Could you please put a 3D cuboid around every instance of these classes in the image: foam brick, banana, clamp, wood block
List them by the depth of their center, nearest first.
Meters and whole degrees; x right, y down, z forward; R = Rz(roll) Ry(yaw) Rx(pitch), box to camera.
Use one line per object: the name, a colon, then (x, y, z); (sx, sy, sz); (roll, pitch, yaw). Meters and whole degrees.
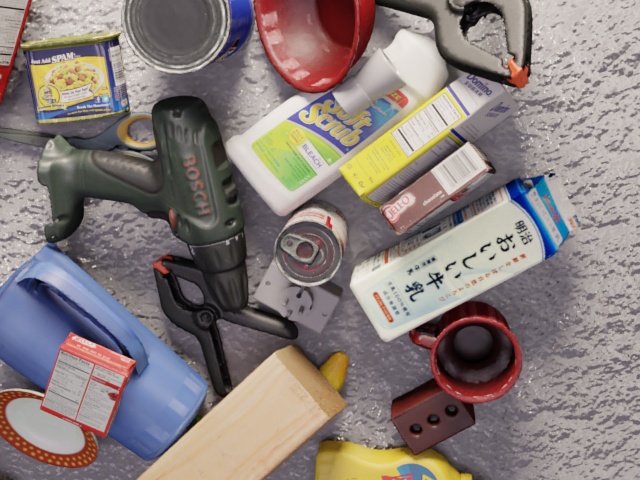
clamp: (0.130, -0.222, 1.015); (0.165, 0.036, 0.210); (-29, 63, 17)
wood block: (-0.081, 0.213, 1.127); (0.206, 0.090, 0.090); (-43, 82, 11)
foam brick: (0.123, 0.186, 1.156); (0.078, 0.051, 0.053); (-31, 99, 12)
clamp: (-0.108, 0.078, 1.160); (0.120, 0.039, 0.171); (-34, 98, 11)
banana: (-0.046, 0.192, 1.182); (0.198, 0.037, 0.069); (-26, 102, 11)

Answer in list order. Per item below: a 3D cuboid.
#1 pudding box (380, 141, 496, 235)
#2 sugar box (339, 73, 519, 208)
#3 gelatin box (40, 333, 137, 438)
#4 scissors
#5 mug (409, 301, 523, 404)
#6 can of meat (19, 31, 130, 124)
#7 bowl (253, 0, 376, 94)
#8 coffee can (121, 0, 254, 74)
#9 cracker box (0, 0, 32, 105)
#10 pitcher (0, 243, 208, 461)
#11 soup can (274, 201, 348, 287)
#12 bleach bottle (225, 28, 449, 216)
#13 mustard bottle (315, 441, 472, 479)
pudding box: (0.120, -0.051, 1.075); (0.113, 0.090, 0.039); (-35, 84, 13)
sugar box: (0.110, -0.102, 1.062); (0.176, 0.093, 0.048); (-39, 75, 12)
gelatin box: (-0.232, 0.145, 1.066); (0.073, 0.030, 0.089); (24, 118, -2)
scissors: (-0.247, -0.115, 1.138); (0.201, 0.016, 0.096); (25, 104, -1)
mug: (0.150, 0.110, 1.118); (0.117, 0.081, 0.093); (13, 105, 2)
can of meat: (-0.251, -0.168, 1.105); (0.102, 0.057, 0.084); (-5, 106, 8)
bowl: (0.004, -0.226, 1.038); (0.162, 0.055, 0.162); (26, 125, 45)
coffee can: (-0.125, -0.218, 1.035); (0.103, 0.140, 0.103); (1, 104, 5)
cracker box: (-0.374, -0.246, 1.071); (0.164, 0.072, 0.214); (27, 107, 20)
pitcher: (-0.237, 0.120, 1.134); (0.242, 0.149, 0.145); (40, 100, -8)
soup can: (-0.007, 0.001, 1.097); (0.068, 0.102, 0.068); (1, 104, 5)
bleach bottle: (0.030, -0.136, 1.081); (0.251, 0.068, 0.102); (-38, 94, 10)
mustard bottle: (0.091, 0.275, 1.178); (0.191, 0.058, 0.096); (2, 104, 5)
